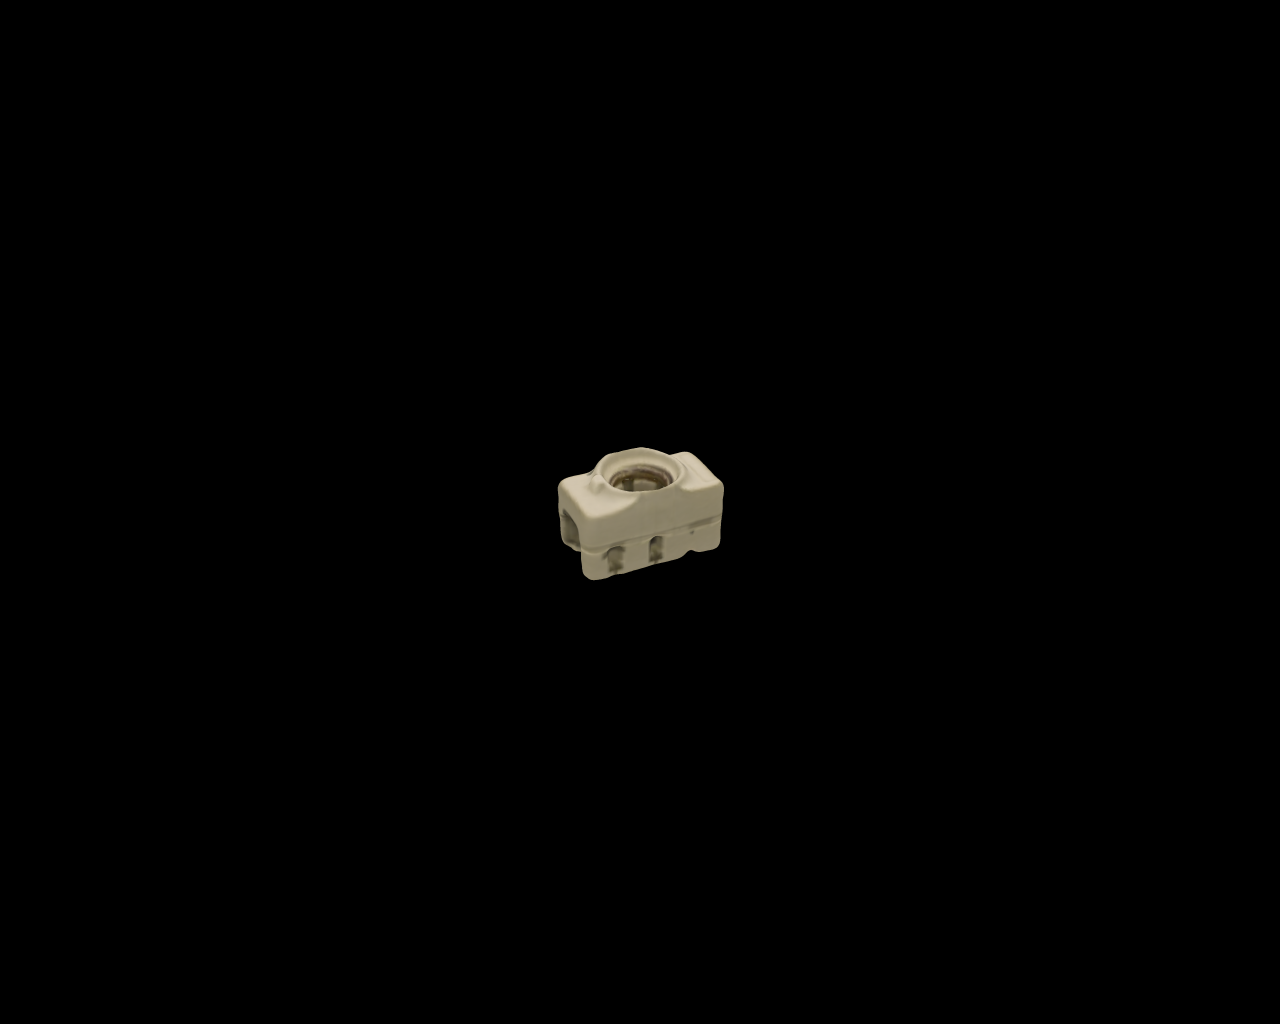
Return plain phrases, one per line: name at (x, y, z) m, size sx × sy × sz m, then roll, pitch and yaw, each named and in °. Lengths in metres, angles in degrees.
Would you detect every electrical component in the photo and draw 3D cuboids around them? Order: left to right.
electrical component at (0.001, -0.003, 0.650) m, size 0.090 × 0.055 × 0.050 m, roll -14°, pitch 36°, yaw -20°
